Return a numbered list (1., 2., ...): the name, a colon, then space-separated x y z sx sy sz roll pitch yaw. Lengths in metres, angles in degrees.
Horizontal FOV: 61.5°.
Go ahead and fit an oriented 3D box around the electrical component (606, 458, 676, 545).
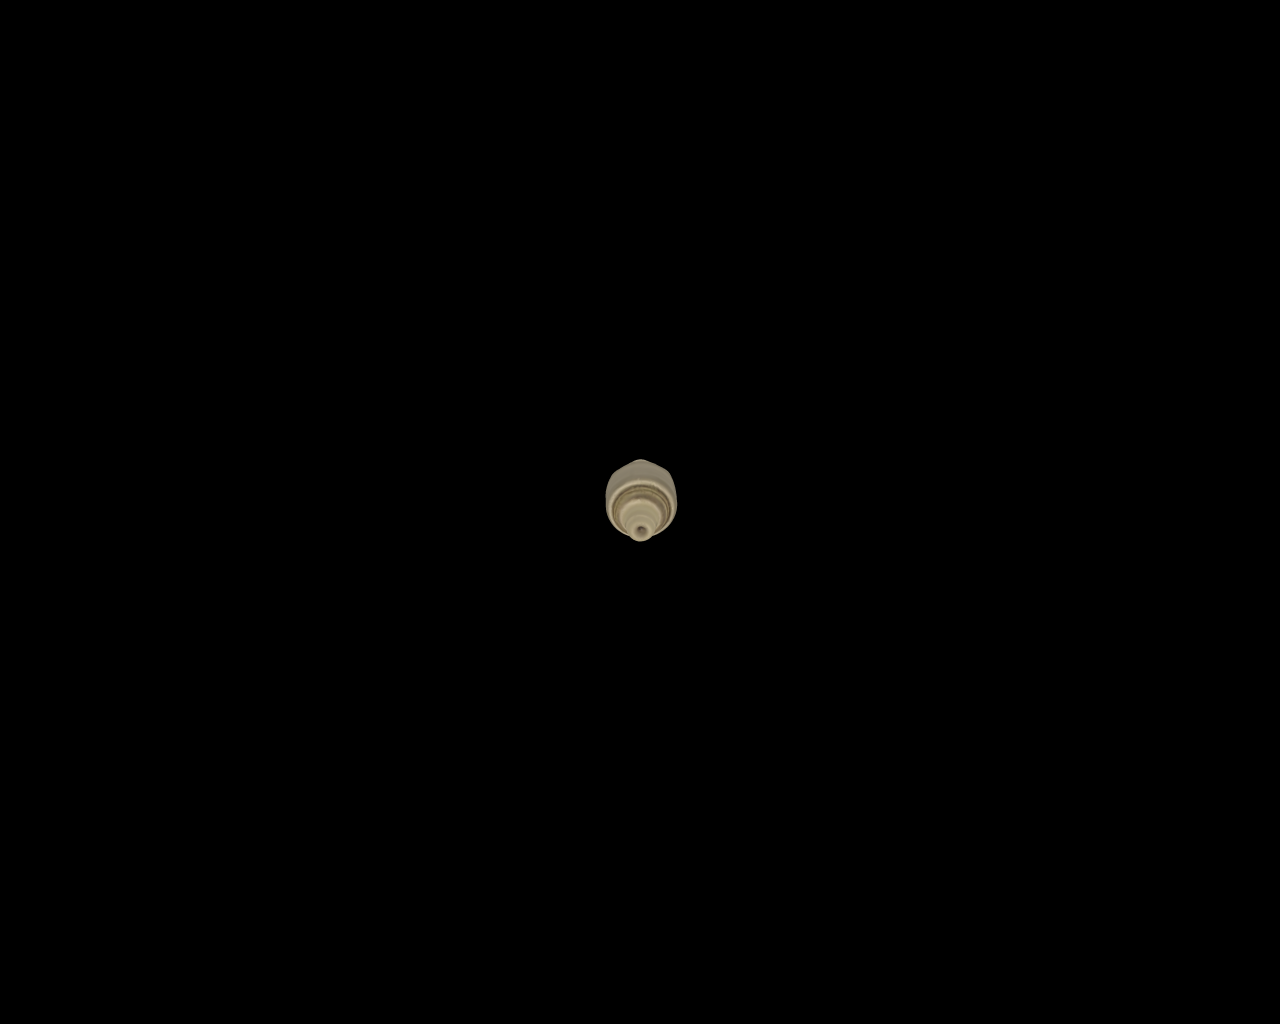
1. electrical component: 0.001 -0.003 0.650 0.043 0.043 0.062 0 28 0
